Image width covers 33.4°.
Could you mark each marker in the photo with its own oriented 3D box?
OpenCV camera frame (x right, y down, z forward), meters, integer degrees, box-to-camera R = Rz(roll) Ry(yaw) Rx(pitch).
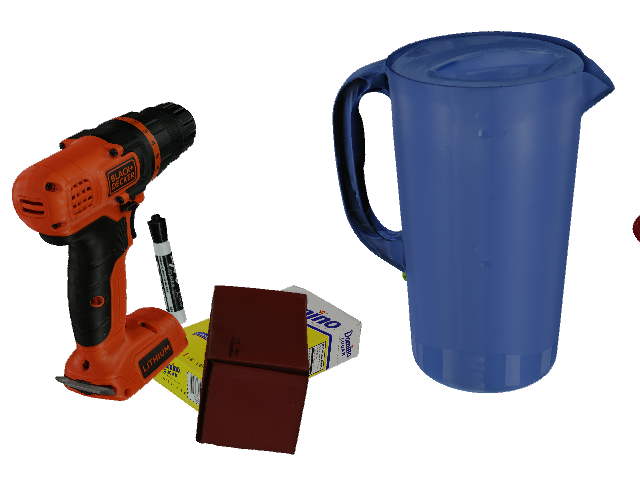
[{"bbox_3d":[-0.161,0.030,1.122,0.020,0.121,0.020,-9,19,3],"label":"marker"}]

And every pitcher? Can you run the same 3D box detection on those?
[{"bbox_3d":[0.105,-0.019,0.757,0.144,0.243,0.149,-18,29,-27],"label":"pitcher"}]

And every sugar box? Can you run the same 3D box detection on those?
[{"bbox_3d":[-0.056,0.097,0.963,0.093,0.048,0.175,28,36,37],"label":"sugar box"}]

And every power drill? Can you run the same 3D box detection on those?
[{"bbox_3d":[-0.141,0.005,0.771,0.057,0.188,0.184,8,26,26],"label":"power drill"}]

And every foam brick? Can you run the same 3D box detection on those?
[{"bbox_3d":[-0.035,0.065,0.559,0.053,0.051,0.078,7,26,-5],"label":"foam brick"}]

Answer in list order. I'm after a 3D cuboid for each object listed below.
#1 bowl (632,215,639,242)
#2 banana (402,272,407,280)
[{"bbox_3d":[0.417,0.016,1.148,0.162,0.055,0.162,-1,25,0],"label":"bowl"},{"bbox_3d":[0.170,0.067,1.115,0.069,0.037,0.198,-38,40,-12],"label":"banana"}]
